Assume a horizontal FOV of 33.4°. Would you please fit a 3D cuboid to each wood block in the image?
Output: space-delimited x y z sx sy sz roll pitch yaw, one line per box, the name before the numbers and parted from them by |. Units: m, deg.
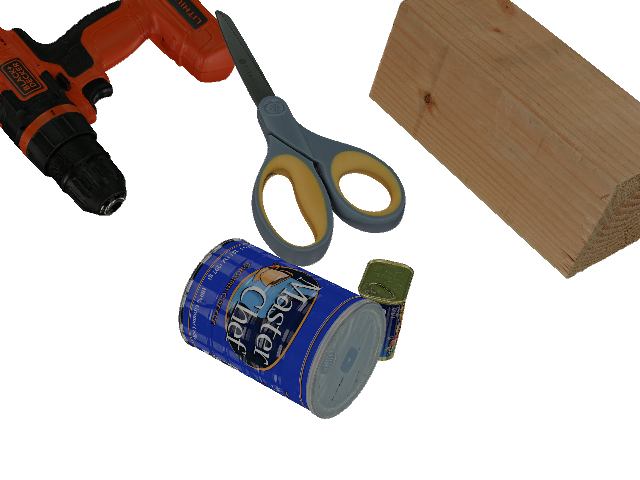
wood block | 0.141 -0.084 0.749 0.090 0.091 0.206 -23 57 -35

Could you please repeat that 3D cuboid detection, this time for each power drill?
power drill | -0.158 -0.123 0.824 0.187 0.184 0.057 -34 -15 -30

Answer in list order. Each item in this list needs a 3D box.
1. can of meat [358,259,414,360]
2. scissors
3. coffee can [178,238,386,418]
can of meat | 0.073 0.083 1.276 0.057 0.084 0.102 12 26 7
scissors | -0.008 -0.070 0.634 0.096 0.202 0.016 -2 -37 -10
coffee can | -0.031 0.071 0.883 0.140 0.103 0.102 25 12 28
